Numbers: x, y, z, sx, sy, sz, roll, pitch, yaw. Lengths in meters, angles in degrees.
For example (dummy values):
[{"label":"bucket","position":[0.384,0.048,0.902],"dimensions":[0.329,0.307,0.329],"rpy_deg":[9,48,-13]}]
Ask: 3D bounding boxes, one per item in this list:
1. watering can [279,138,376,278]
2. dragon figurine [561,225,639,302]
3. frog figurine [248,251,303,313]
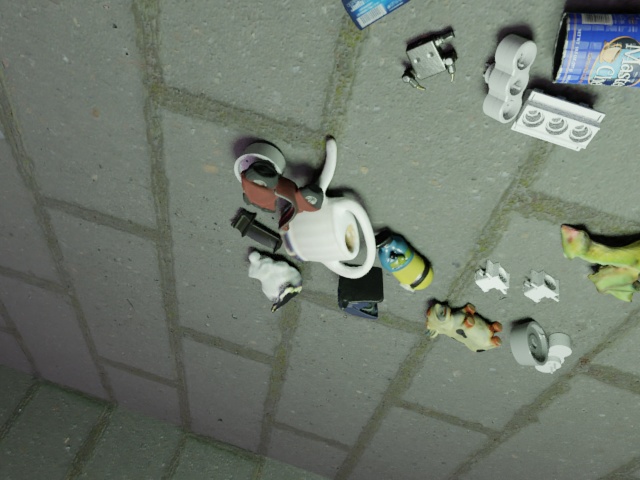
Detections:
[{"label":"watering can","position":[0.004,-0.059,1.174],"dimensions":[0.223,0.106,0.342],"rpy_deg":[-5,117,30]},{"label":"dragon figurine","position":[0.682,0.069,1.052],"dimensions":[0.409,0.124,0.239],"rpy_deg":[28,156,-5]},{"label":"frog figurine","position":[-0.128,0.095,1.405],"dimensions":[0.161,0.124,0.134],"rpy_deg":[53,152,19]}]
